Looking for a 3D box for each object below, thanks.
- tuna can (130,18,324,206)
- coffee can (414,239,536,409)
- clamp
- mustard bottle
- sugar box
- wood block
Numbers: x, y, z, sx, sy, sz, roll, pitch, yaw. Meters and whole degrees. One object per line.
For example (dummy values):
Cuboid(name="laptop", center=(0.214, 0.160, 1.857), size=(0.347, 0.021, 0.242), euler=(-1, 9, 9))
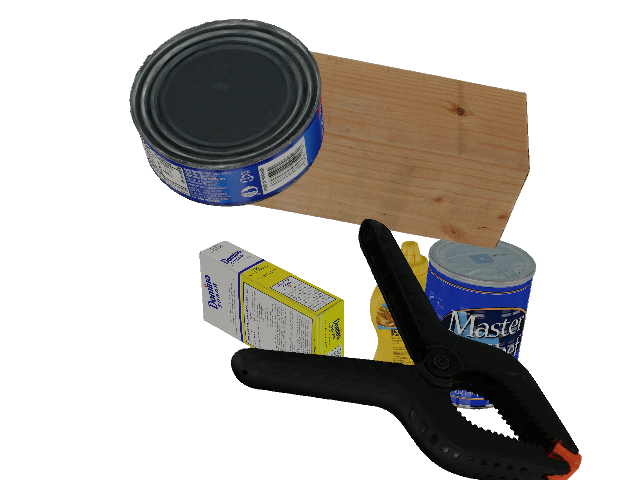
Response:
Cuboid(name="tuna can", center=(-0.041, -0.058, 0.485), size=(0.086, 0.086, 0.034), euler=(0, -33, 5))
Cuboid(name="coffee can", center=(0.149, 0.079, 1.051), size=(0.103, 0.140, 0.103), euler=(4, 24, -2))
Cuboid(name="clamp", center=(0.059, 0.088, 0.657), size=(0.210, 0.036, 0.164), euler=(40, 50, 16))
Cuboid(name="mustard bottle", center=(0.106, 0.092, 1.249), size=(0.096, 0.192, 0.058), euler=(-1, 22, 6))
Cuboid(name="sugar box", center=(-0.053, 0.074, 1.125), size=(0.048, 0.093, 0.176), euler=(-27, 41, -37))
Cuboid(name="wood block", center=(0.043, -0.071, 0.804), size=(0.206, 0.090, 0.090), euler=(10, -41, -3))
